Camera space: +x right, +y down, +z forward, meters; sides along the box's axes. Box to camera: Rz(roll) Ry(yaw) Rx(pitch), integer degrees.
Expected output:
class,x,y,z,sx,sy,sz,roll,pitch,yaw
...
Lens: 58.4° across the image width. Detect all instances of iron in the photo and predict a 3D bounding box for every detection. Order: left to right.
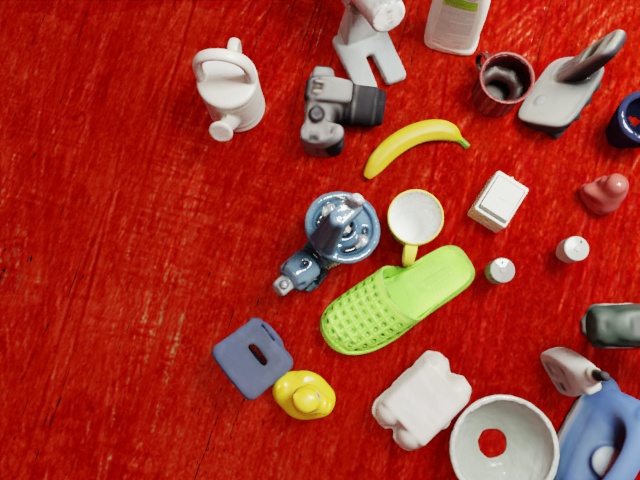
class,x,y,z,sx,sy,sz,roll,pitch,yaw
iron,0.430,0.342,0.862,0.118,0.141,0.258,31,82,5

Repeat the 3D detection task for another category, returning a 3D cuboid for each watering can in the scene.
class,x,y,z,sx,sy,sz,roll,pitch,yaw
watering can,-0.147,-0.247,0.930,0.101,0.194,0.173,-17,81,-2

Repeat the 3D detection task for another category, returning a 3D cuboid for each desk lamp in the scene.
class,x,y,z,sx,sy,sz,roll,pitch,yaw
desk lamp,0.076,-0.382,0.942,0.118,0.213,0.203,-24,81,-4

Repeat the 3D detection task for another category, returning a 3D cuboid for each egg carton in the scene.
class,x,y,z,sx,sy,sz,roll,pitch,yaw
egg carton,0.163,0.257,0.912,0.150,0.069,0.107,-43,83,-6

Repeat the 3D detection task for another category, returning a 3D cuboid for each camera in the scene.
class,x,y,z,sx,sy,sz,roll,pitch,yaw
camera,0.041,-0.220,0.973,0.137,0.101,0.143,7,81,1

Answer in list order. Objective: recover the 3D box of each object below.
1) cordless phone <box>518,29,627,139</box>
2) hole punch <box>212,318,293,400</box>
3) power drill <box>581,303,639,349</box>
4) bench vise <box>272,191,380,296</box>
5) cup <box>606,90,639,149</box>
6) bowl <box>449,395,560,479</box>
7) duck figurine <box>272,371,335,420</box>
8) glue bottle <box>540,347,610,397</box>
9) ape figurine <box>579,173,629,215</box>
class,x,y,z,sx,sy,sz,roll,pitch,yaw
cordless phone,0.415,-0.258,0.937,0.094,0.185,0.148,31,82,5
hole punch,-0.105,0.185,0.912,0.101,0.091,0.108,-40,83,-6
power drill,0.501,0.128,0.863,0.229,0.208,0.075,-2,81,0
bench vise,0.019,0.009,0.876,0.121,0.220,0.207,27,82,5
cup,0.543,-0.196,0.973,0.117,0.095,0.092,-8,81,-1
bowl,0.279,0.325,0.898,0.167,0.075,0.167,0,81,0
duck figurine,-0.026,0.248,0.904,0.104,0.086,0.077,20,81,3
glue bottle,0.393,0.203,0.869,0.037,0.173,0.078,-25,81,-4
ape figurine,0.482,-0.084,0.957,0.078,0.092,0.076,7,81,1
